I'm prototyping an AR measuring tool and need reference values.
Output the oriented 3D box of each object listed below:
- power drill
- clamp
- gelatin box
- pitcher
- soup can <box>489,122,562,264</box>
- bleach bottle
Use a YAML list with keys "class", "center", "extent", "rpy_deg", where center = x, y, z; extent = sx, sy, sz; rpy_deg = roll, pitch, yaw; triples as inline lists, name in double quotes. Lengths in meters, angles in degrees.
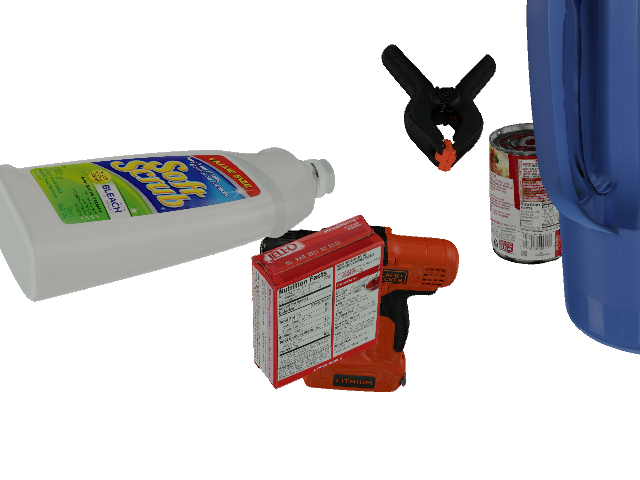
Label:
- class: "power drill"
  center: [0.027, 0.066, 1.027]
  extent: [0.184, 0.188, 0.057]
  rpy_deg: [5, 43, -5]
- class: "clamp"
  center: [0.114, -0.142, 1.082]
  extent: [0.120, 0.039, 0.171]
  rpy_deg: [8, 45, 6]
- class: "gelatin box"
  center: [-0.002, 0.036, 0.618]
  extent: [0.073, 0.089, 0.030]
  rpy_deg: [-22, 46, -23]
- class: "pitcher"
  center: [0.175, -0.062, 0.557]
  extent: [0.149, 0.243, 0.145]
  rpy_deg: [-4, 22, 4]
- class: "soup can"
  center: [0.177, -0.039, 0.894]
  extent: [0.068, 0.102, 0.068]
  rpy_deg: [-5, 25, 2]
- class: "bleach bottle"
  center: [-0.107, -0.029, 0.787]
  extent: [0.250, 0.068, 0.103]
  rpy_deg: [-14, 47, -28]
